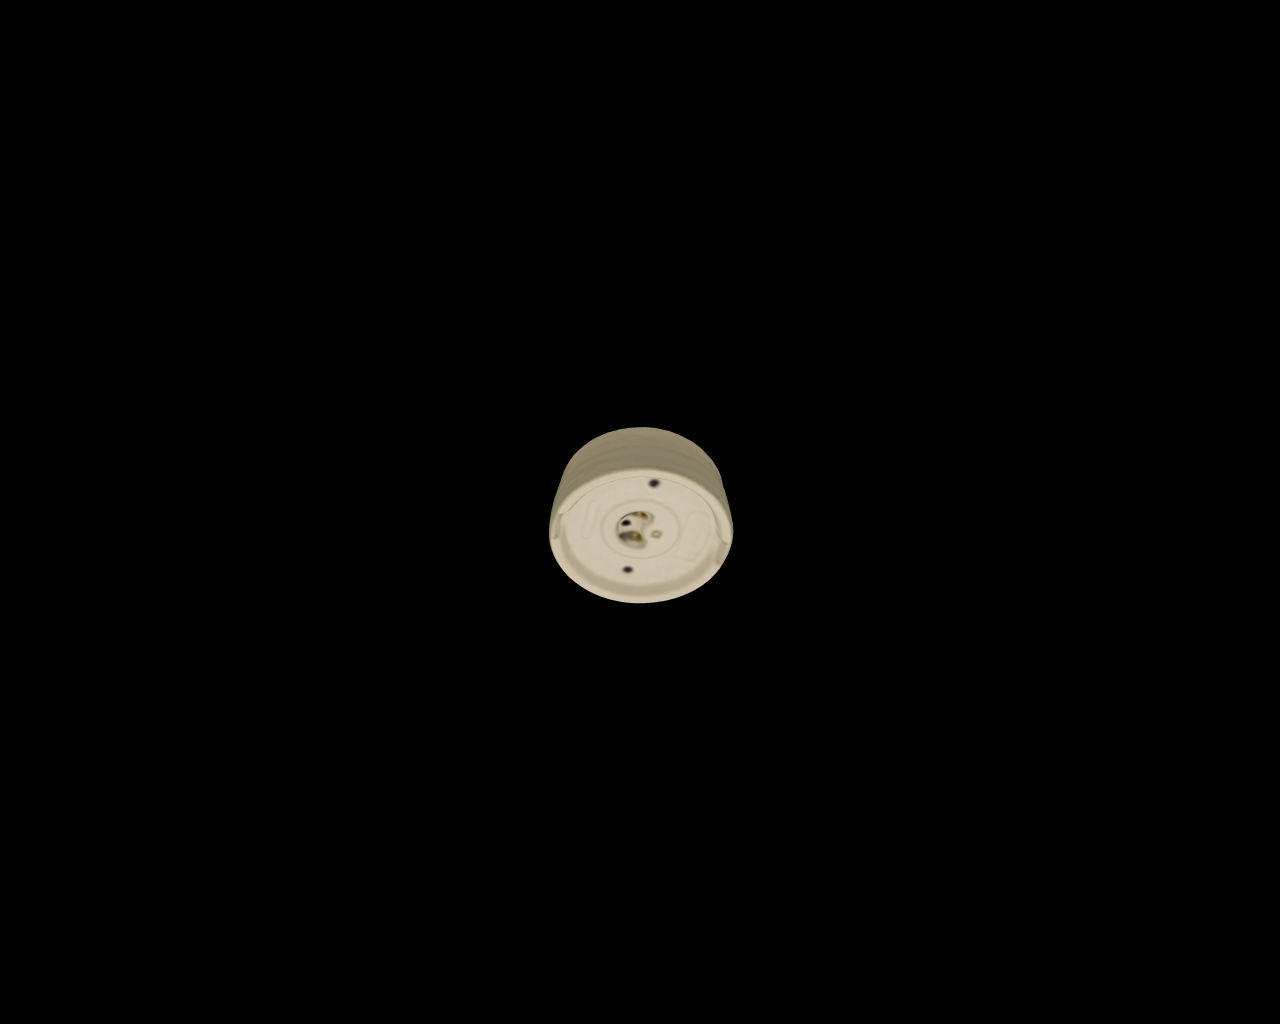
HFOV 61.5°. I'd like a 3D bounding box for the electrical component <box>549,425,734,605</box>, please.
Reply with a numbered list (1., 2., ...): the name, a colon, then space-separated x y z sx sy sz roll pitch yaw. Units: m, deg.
1. electrical component: 0.001 -0.003 0.650 0.108 0.108 0.060 0 41 0
